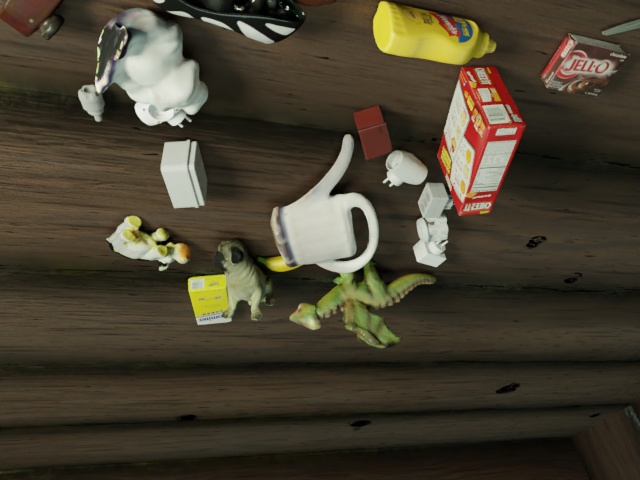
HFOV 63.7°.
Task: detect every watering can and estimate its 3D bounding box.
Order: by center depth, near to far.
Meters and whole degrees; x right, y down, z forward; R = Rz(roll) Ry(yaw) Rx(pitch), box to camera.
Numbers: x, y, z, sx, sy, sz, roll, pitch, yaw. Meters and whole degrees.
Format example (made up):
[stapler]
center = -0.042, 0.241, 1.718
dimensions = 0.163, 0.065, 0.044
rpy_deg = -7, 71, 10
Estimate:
[watering can]
center = 0.003, -0.054, 1.073
dimensions = 0.224, 0.106, 0.340
rpy_deg = -12, 128, 4

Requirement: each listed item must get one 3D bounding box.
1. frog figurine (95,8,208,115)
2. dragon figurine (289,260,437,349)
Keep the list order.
[frog figurine]
center = -0.236, -0.258, 0.758
dimensions = 0.159, 0.125, 0.135
rpy_deg = 6, 127, -44
[dragon figurine]
center = 0.129, 0.164, 1.258
dimensions = 0.410, 0.249, 0.119
rpy_deg = 3, 135, -12
